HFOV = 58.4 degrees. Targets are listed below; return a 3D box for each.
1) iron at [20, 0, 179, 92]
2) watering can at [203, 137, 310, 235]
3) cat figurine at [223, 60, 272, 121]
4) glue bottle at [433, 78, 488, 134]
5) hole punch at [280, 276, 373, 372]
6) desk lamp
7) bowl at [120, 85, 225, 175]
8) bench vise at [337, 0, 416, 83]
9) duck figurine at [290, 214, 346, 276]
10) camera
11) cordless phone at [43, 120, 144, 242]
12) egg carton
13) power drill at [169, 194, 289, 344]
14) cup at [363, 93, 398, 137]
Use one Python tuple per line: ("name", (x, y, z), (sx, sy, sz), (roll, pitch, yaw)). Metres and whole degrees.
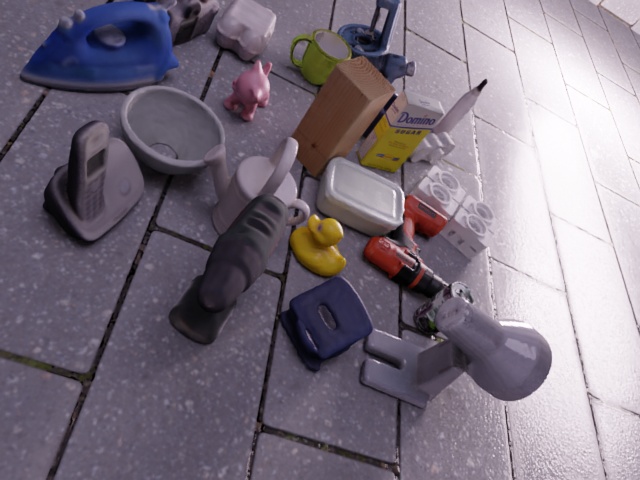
("iron", (-0.346, -0.328, 0.926), (0.259, 0.141, 0.118), (-27, 74, -43))
("watering can", (-0.093, -0.081, 0.869), (0.173, 0.193, 0.101), (10, 52, -28))
("cat figurine", (-0.122, -0.287, 1.062), (0.067, 0.117, 0.128), (33, 45, -7))
("glue bottle", (0.338, -0.315, 1.352), (0.037, 0.173, 0.078), (42, 44, 1))
("hole punch", (0.010, 0.123, 0.855), (0.101, 0.091, 0.108), (-17, 68, -41))
("desk lamp", (0.202, 0.172, 0.858), (0.204, 0.213, 0.118), (24, 47, -16))
("bowl", (-0.241, -0.162, 0.917), (0.168, 0.074, 0.167), (18, 49, -22))
("bench vise", (0.137, -0.454, 1.290), (0.208, 0.219, 0.121), (8, 53, -29))
("duck figurine", (0.009, 0.003, 0.949), (0.104, 0.086, 0.078), (45, 45, 4))
("camera", (-0.285, -0.465, 1.101), (0.137, 0.100, 0.143), (43, 45, 2))
("cordless phone", (-0.286, -0.099, 0.759), (0.094, 0.184, 0.148), (34, 45, -6))
("egg carton", (-0.153, -0.444, 1.196), (0.107, 0.069, 0.150), (27, 46, -14))
("power drill", (-0.120, 0.047, 0.742), (0.076, 0.208, 0.230), (33, 45, -7))
("cup", (0.113, -0.269, 1.222), (0.118, 0.094, 0.092), (37, 45, -4))
